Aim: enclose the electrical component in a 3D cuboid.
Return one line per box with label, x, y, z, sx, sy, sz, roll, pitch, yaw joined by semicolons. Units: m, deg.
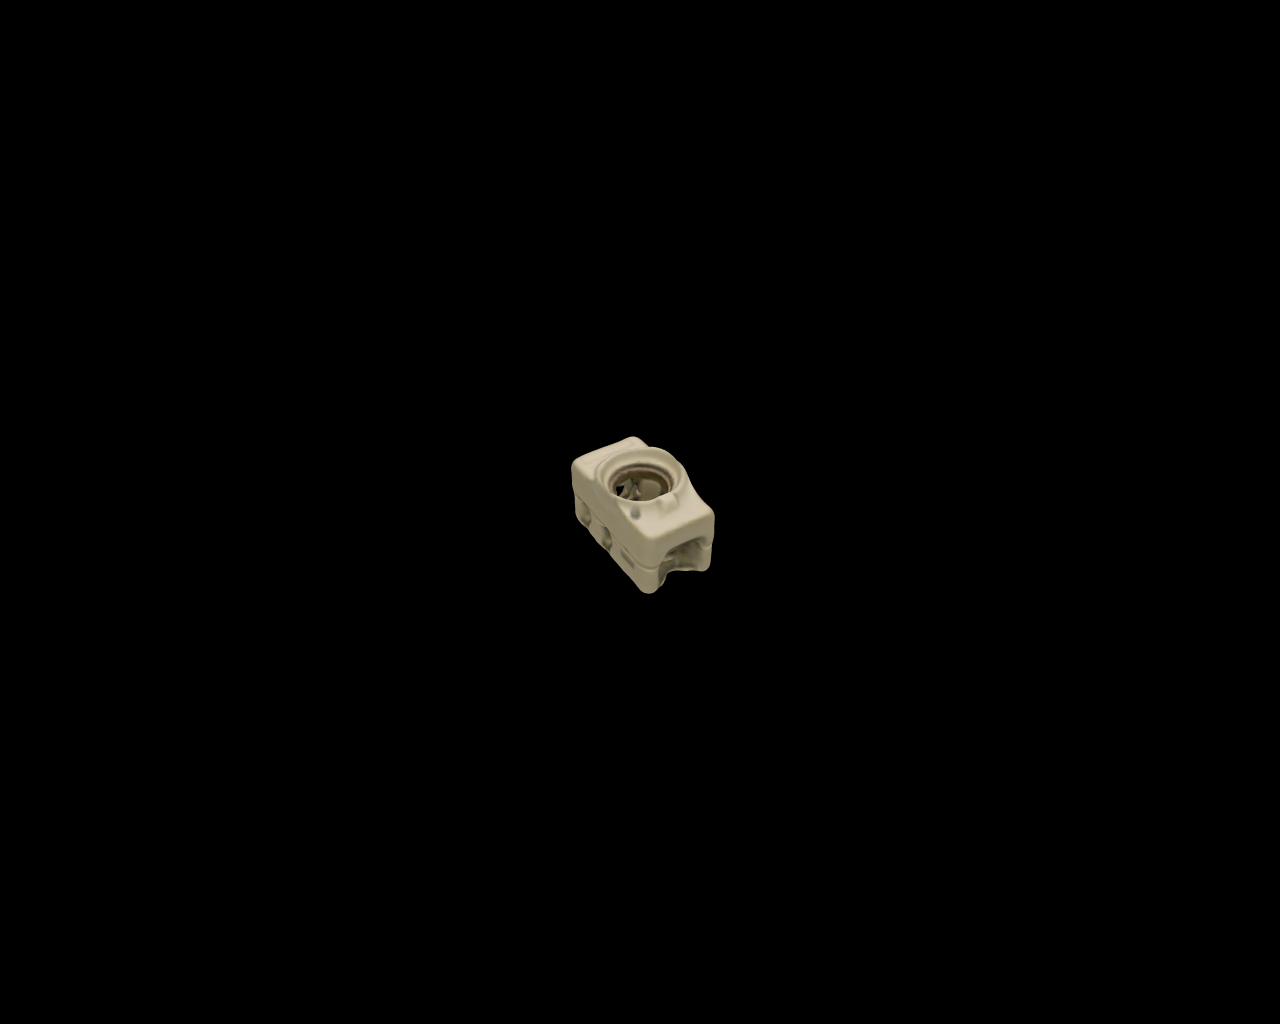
electrical component;0.001;-0.003;0.650;0.050;0.055;0.089;-22;45;-23
